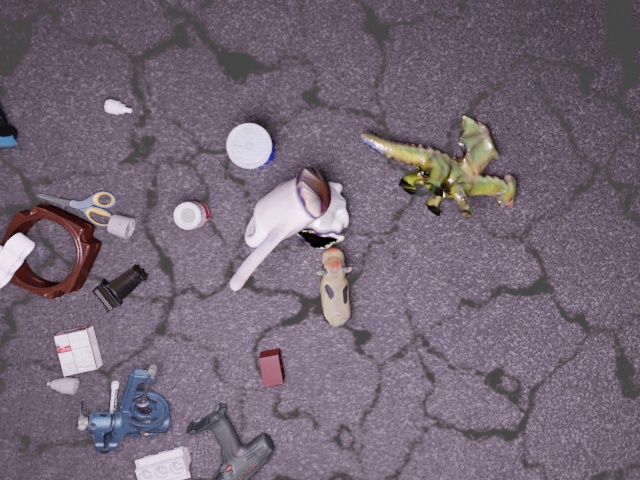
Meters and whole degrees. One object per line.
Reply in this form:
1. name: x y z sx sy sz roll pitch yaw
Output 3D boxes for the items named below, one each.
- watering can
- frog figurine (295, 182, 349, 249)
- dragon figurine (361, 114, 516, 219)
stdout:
1. watering can: -0.085 -0.041 1.142 0.222 0.356 0.102 -29 118 26
2. frog figurine: 0.004 -0.064 1.273 0.137 0.120 0.163 1 59 8
3. dragon figurine: 0.321 -0.203 1.272 0.409 0.121 0.245 41 75 -5
